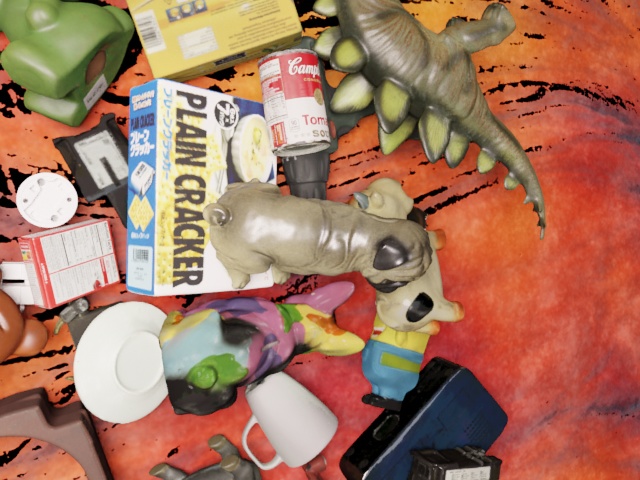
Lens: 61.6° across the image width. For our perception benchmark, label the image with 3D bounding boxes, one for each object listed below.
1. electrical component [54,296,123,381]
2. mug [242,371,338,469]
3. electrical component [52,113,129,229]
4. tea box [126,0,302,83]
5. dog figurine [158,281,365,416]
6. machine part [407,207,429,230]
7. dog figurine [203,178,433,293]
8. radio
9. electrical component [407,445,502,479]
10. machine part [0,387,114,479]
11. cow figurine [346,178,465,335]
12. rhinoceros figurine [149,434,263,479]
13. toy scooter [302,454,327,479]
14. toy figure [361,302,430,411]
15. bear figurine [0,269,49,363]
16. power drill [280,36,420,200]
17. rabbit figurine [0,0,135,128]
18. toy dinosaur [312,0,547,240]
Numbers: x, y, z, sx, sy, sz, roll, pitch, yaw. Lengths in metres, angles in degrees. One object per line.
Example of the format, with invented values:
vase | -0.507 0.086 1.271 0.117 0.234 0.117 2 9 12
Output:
electrical component | -0.243 0.107 0.587 0.078 0.045 0.102 -11 96 -21
mug | -0.051 0.218 0.661 0.109 0.081 0.107 -38 95 -10
electrical component | -0.227 -0.071 0.587 0.075 0.048 0.119 -35 105 -18
tea box | -0.113 -0.244 0.594 0.170 0.068 0.098 -17 99 -2
dog figurine | -0.055 0.109 0.604 0.219 0.191 0.108 -12 90 -7
machine part | 0.082 -0.019 0.731 0.139 0.039 0.084 -6 86 -21
dog figurine | 0.000 -0.005 0.539 0.172 0.191 0.121 0 92 -53
radio | 0.144 0.282 0.747 0.229 0.073 0.131 -42 106 -18
electrical component | 0.166 0.336 0.686 0.115 0.058 0.134 8 90 -23
machine part | -0.317 0.268 0.538 0.201 0.087 0.200 -20 98 -20
cow figurine | 0.088 0.014 0.647 0.127 0.085 0.195 6 64 -30
rhinoceros figurine | -0.156 0.314 0.621 0.190 0.073 0.112 -30 113 -22
toy scooter | -0.029 0.340 0.662 0.184 0.075 0.135 -17 112 -24
toy figure | 0.107 0.136 0.722 0.089 0.082 0.180 18 79 -35
bear figurine | -0.359 0.111 0.469 0.120 0.132 0.196 57 35 -16
power drill | 0.040 -0.146 0.692 0.207 0.086 0.231 -15 95 -15
rabbit figurine | -0.285 -0.223 0.525 0.170 0.121 0.159 32 82 -6
toy dinosaur | 0.124 -0.194 0.631 0.471 0.105 0.198 37 84 -5
